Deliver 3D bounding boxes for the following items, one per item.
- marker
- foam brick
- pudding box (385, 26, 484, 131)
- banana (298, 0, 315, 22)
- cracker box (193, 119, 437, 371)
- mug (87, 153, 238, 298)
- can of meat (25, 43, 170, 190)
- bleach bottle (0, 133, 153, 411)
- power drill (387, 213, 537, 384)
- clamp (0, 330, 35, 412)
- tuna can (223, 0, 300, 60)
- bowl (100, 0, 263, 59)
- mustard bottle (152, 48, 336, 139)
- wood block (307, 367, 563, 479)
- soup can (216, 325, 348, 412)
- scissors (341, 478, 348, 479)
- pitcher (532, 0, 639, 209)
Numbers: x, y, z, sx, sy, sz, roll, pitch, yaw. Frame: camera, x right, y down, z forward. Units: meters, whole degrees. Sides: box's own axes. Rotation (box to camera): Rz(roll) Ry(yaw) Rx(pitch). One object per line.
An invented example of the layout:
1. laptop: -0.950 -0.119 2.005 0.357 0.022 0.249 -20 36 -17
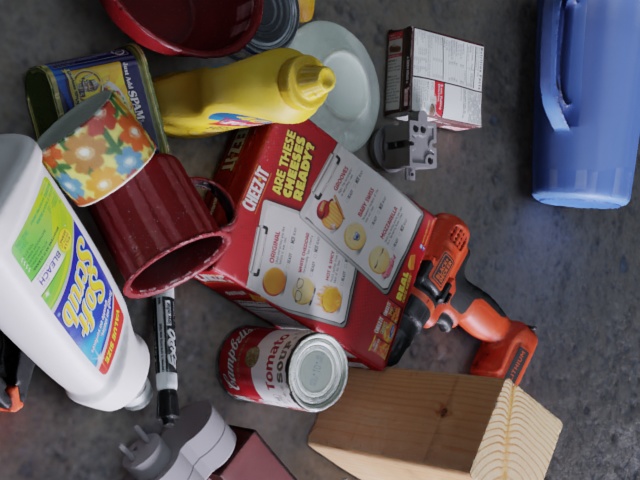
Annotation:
1. marker: -0.126 0.092 0.872 0.020 0.020 0.121 12 63 -39
2. foam brick: -0.065 0.205 0.923 0.051 0.053 0.078 -51 118 -29
3. pudding box: 0.119 -0.164 1.094 0.113 0.039 0.090 5 85 -42
4. banana: -0.015 -0.304 0.985 0.069 0.037 0.198 19 77 -38
5. cracker box: -0.006 0.001 0.964 0.213 0.072 0.164 34 68 -33
6. mug: -0.118 -0.017 0.832 0.117 0.093 0.081 -22 73 -32
7. can of meat: -0.175 -0.095 0.834 0.083 0.058 0.102 -20 101 -36
8. bleach bottle: -0.187 0.043 0.786 0.250 0.068 0.102 62 35 -46
9. power drill: 0.136 0.094 1.089 0.187 0.057 0.184 48 61 -29
10. clamp: -0.241 0.039 0.788 0.120 0.039 0.171 -30 114 -41
11. tuna can: -0.059 -0.204 0.948 0.085 0.034 0.086 1 89 -40
12. bowl: -0.126 -0.208 0.862 0.161 0.055 0.162 19 58 -33
13. mustard bottle: -0.056 -0.116 0.845 0.096 0.192 0.058 -3 91 -40
14. wood block: 0.097 0.174 0.958 0.090 0.207 0.090 39 65 -32
15. soup can: -0.033 0.110 0.919 0.068 0.102 0.068 1 89 -40
16. scissors: -0.062 0.271 0.921 0.096 0.016 0.201 38 78 -25
17. pitcher: 0.293 -0.161 1.183 0.149 0.145 0.243 5 88 -7
